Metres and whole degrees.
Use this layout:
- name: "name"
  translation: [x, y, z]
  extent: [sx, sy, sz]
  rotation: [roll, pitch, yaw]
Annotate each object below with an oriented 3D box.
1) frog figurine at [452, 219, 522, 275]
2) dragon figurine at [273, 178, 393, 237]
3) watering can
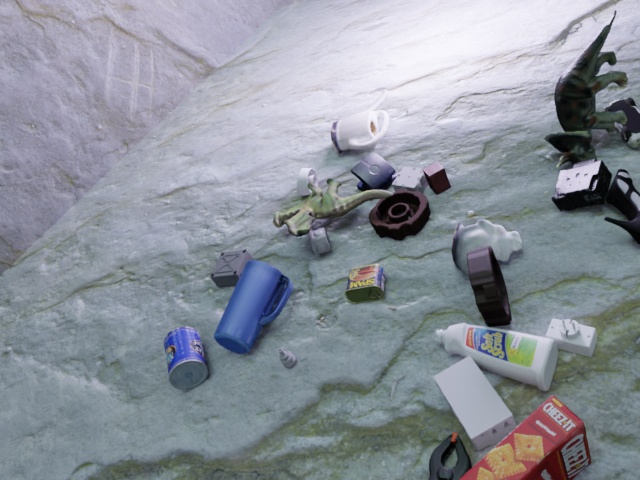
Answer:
- name: "frog figurine"
  translation: [0.406, 0.020, 1.255]
  extent: [0.159, 0.122, 0.138]
  rotation: [3, 81, 25]
- name: "dragon figurine"
  translation: [0.005, -0.079, 1.579]
  extent: [0.409, 0.120, 0.247]
  rotation: [0, 39, 47]
- name: "watering can"
  translation: [0.157, -0.437, 1.932]
  extent: [0.223, 0.102, 0.356]
  rotation: [-12, 41, 24]
